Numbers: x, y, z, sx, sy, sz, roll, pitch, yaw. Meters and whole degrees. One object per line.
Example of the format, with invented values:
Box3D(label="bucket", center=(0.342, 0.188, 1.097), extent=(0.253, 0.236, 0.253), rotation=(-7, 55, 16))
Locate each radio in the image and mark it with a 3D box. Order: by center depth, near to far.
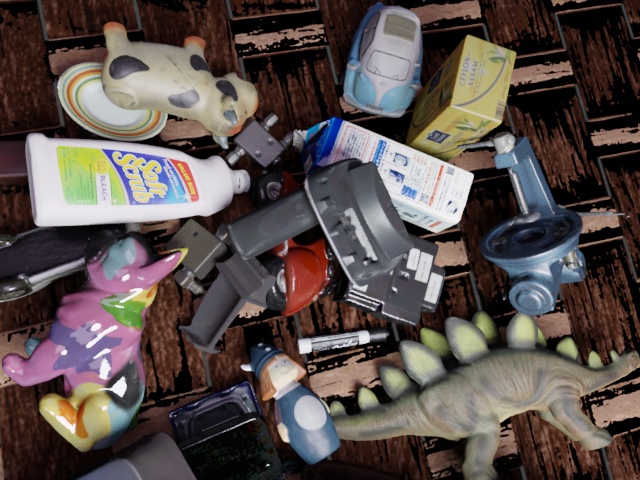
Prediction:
Box3D(label="radio", center=(-0.230, 0.304, 0.556), extent=(0.230, 0.073, 0.131), rotation=(-31, 85, 14))

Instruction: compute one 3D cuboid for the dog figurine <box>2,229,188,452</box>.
Box3D(label="dog figurine", center=(-0.221, 0.098, 0.600), extent=(0.219, 0.108, 0.191), rotation=(-40, 95, -3))

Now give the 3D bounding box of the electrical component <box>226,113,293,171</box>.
Box3D(label="electrical component", center=(-0.080, -0.124, 0.721), extent=(0.063, 0.021, 0.094), rotation=(44, 77, -1))

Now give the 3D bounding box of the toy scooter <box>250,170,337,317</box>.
Box3D(label="toy scooter", center=(-0.016, 0.002, 0.685), extent=(0.135, 0.075, 0.183), rotation=(-2, 85, -25))

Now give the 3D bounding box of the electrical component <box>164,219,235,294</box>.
Box3D(label="electrical component", center=(-0.151, 0.020, 0.677), extent=(0.078, 0.045, 0.102), rotation=(28, 73, 25))

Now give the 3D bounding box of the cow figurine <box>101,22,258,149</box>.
Box3D(label="cow figurine", center=(-0.171, -0.188, 0.674), extent=(0.195, 0.085, 0.127), rotation=(3, 64, -26))

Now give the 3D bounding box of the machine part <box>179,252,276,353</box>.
Box3D(label="machine part", center=(-0.111, 0.075, 0.644), extent=(0.084, 0.039, 0.139), rotation=(46, 105, 27))

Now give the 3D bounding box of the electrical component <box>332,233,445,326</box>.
Box3D(label="electrical component", center=(0.096, 0.048, 0.700), extent=(0.134, 0.058, 0.115), rotation=(22, 80, -13))

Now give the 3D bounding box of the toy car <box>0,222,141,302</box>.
Box3D(label="toy car", center=(-0.317, 0.013, 0.644), extent=(0.202, 0.056, 0.073), rotation=(-22, 79, -13))

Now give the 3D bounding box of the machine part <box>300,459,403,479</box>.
Box3D(label="machine part", center=(0.058, 0.302, 0.602), extent=(0.179, 0.179, 0.056), rotation=(14, 80, -7))

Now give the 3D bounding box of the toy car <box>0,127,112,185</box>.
Box3D(label="toy car", center=(-0.347, -0.094, 0.656), extent=(0.202, 0.053, 0.089), rotation=(-6, 77, -15))

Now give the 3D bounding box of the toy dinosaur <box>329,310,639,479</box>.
Box3D(label="toy dinosaur", center=(0.186, 0.196, 0.676), extent=(0.472, 0.105, 0.198), rotation=(-16, 76, -6))

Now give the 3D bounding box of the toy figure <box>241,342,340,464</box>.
Box3D(label="toy figure", center=(-0.033, 0.184, 0.635), extent=(0.058, 0.064, 0.154), rotation=(-41, 73, 25))

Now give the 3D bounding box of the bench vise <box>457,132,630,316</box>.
Box3D(label="bench vise", center=(0.271, -0.032, 0.673), extent=(0.224, 0.129, 0.240), rotation=(-41, 114, -35))

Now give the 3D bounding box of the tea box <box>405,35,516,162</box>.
Box3D(label="tea box", center=(0.174, -0.172, 0.694), extent=(0.068, 0.169, 0.098), rotation=(16, 77, -6))

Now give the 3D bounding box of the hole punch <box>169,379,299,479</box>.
Box3D(label="hole punch", center=(-0.111, 0.241, 0.634), extent=(0.142, 0.092, 0.115), rotation=(-21, 115, -14))

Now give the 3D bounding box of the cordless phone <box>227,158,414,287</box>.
Box3D(label="cordless phone", center=(-0.001, -0.001, 0.616), extent=(0.184, 0.089, 0.146), rotation=(-26, 94, -7))

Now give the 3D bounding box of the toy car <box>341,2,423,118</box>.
Box3D(label="toy car", center=(0.097, -0.256, 0.731), extent=(0.109, 0.103, 0.161), rotation=(16, 81, -7))
